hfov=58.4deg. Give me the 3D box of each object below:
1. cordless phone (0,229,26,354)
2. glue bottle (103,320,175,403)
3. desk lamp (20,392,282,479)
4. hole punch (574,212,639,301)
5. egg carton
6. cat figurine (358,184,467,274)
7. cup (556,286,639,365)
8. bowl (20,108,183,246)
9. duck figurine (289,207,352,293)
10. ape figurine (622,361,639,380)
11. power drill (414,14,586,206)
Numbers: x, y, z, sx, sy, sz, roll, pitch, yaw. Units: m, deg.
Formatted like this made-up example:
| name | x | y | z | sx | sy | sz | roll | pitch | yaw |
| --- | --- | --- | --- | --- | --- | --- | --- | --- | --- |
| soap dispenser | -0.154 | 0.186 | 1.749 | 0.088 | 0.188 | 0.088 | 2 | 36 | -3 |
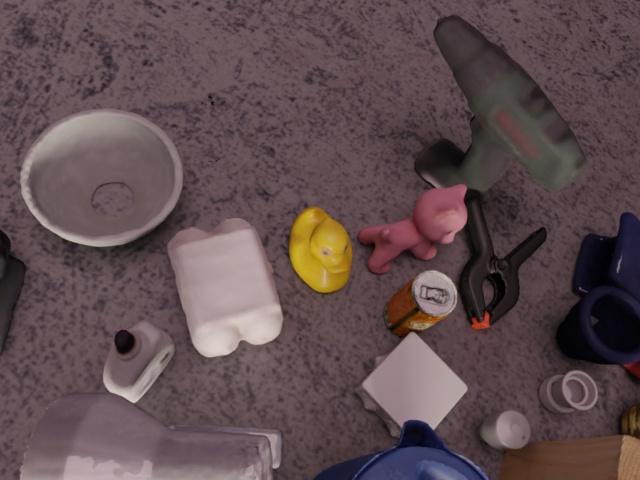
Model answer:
| name | x | y | z | sx | sy | sz | roll | pitch | yaw |
| --- | --- | --- | --- | --- | --- | --- | --- | --- | --- |
| cordless phone | -0.355 | 0.036 | 0.529 | 0.094 | 0.185 | 0.147 | 4 | 68 | -10 |
| glue bottle | -0.176 | 0.109 | 0.544 | 0.037 | 0.173 | 0.078 | 36 | 66 | 4 |
| desk lamp | -0.124 | 0.200 | 0.496 | 0.203 | 0.213 | 0.118 | 4 | 68 | -10 |
| hole punch | 0.400 | 0.032 | 0.738 | 0.101 | 0.091 | 0.109 | 25 | 66 | -1 |
| egg carton | -0.104 | 0.050 | 0.639 | 0.107 | 0.069 | 0.150 | -15 | 73 | -17 |
| cat figurine | 0.120 | -0.019 | 0.686 | 0.128 | 0.117 | 0.067 | -18 | 73 | -17 |
| cup | 0.343 | 0.107 | 0.694 | 0.118 | 0.095 | 0.091 | -14 | 72 | -16 |
| bowl | -0.239 | -0.061 | 0.651 | 0.167 | 0.074 | 0.167 | 4 | 68 | -10 |
| duck figurine | 0.006 | 0.002 | 0.671 | 0.078 | 0.086 | 0.104 | -14 | 72 | -16 |
| ape figurine | 0.408 | 0.132 | 0.700 | 0.076 | 0.092 | 0.078 | -3 | 69 | -13 |
| power drill | 0.196 | -0.132 | 0.697 | 0.229 | 0.208 | 0.076 | 42 | 67 | 7 |
